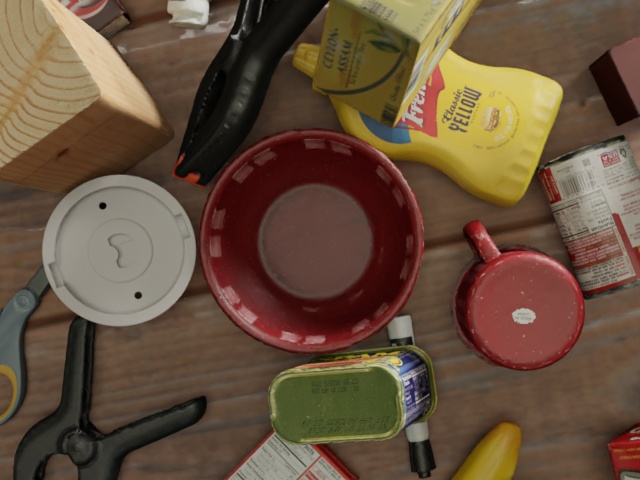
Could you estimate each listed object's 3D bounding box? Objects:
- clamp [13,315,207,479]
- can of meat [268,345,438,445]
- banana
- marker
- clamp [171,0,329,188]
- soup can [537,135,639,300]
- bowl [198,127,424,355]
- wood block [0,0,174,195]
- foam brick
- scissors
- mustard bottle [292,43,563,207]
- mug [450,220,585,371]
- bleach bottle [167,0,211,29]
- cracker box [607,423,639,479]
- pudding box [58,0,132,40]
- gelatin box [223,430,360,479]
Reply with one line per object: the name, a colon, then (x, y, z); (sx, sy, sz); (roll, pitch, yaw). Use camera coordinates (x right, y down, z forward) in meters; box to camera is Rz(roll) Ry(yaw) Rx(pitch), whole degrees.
clamp: (-0.166, 0.153, 0.802); (0.120, 0.039, 0.171); (28, 96, 10)
can of meat: (0.023, 0.110, 0.752); (0.102, 0.083, 0.057); (-8, 89, 20)
banana: (0.072, 0.207, 0.775); (0.198, 0.037, 0.069); (-31, 116, -2)
marker: (0.068, 0.117, 0.792); (0.020, 0.020, 0.121); (-10, 88, 4)
clamp: (-0.052, -0.137, 0.771); (0.036, 0.164, 0.210); (21, 114, -24)
soup can: (0.202, -0.016, 0.759); (0.068, 0.068, 0.102); (-20, 87, 4)
bowl: (-0.005, 0.001, 0.782); (0.162, 0.055, 0.162); (0, 89, 5)
wood block: (-0.177, -0.093, 0.722); (0.091, 0.206, 0.090); (-35, 87, 2)
foam brick: (0.230, -0.117, 0.754); (0.053, 0.078, 0.051); (-24, 89, 4)
scissors: (-0.220, 0.067, 0.818); (0.202, 0.016, 0.096); (-35, 88, 3)
mustard bottle: (0.071, -0.101, 0.776); (0.191, 0.058, 0.096); (22, 85, 5)
mug: (0.136, 0.038, 0.757); (0.093, 0.081, 0.117); (-27, 87, 4)
bleach bottle: (-0.077, -0.283, 0.789); (0.102, 0.068, 0.251); (6, 92, 6)
cracker box: (0.303, 0.224, 0.713); (0.164, 0.071, 0.214); (-15, 88, 38)
pudding box: (-0.214, -0.173, 0.809); (0.113, 0.039, 0.090); (-36, 87, 3)
gelatin box: (-0.027, 0.184, 0.795); (0.073, 0.030, 0.089); (44, 93, 4)
